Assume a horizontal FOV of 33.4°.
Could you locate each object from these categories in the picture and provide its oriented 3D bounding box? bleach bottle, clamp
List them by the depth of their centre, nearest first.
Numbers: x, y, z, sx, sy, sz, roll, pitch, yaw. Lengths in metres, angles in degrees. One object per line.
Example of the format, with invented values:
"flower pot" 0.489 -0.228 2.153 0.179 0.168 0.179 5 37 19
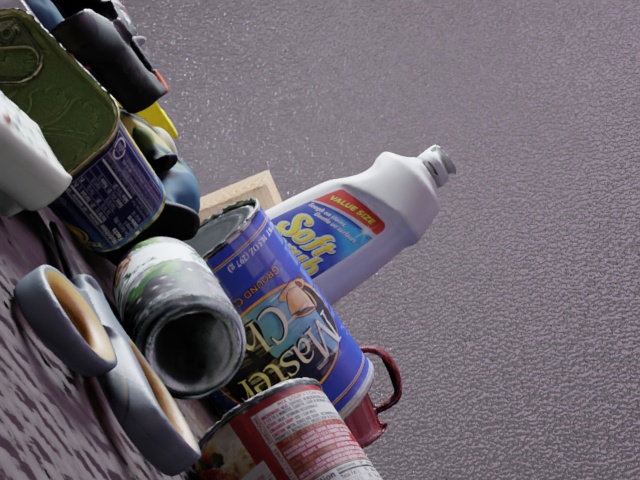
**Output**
"clamp" -0.138 -0.133 0.632 0.171 0.039 0.120 62 4 -74
"bleach bottle" -0.006 0.001 0.851 0.103 0.251 0.068 53 -4 24

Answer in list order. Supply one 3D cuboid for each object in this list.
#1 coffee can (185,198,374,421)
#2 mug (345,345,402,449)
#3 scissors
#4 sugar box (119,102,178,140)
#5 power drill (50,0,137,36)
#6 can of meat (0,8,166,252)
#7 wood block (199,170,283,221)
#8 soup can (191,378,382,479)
"coffee can" -0.044 0.058 0.700 0.140 0.103 0.103 56 -4 -15
"mug" 0.007 0.122 0.843 0.093 0.117 0.081 -67 135 -85
"scissors" -0.103 0.017 0.426 0.202 0.016 0.096 46 -7 46
"sugar box" -0.204 -0.124 1.000 0.048 0.093 0.176 53 -4 21
"power drill" -0.210 -0.221 0.809 0.187 0.057 0.185 60 -10 -28
"can of meat" -0.128 -0.050 0.521 0.102 0.057 0.084 44 -10 24
"wood block" -0.046 0.053 0.943 0.090 0.091 0.206 -99 166 -79
"soup can" -0.001 0.119 0.452 0.102 0.068 0.068 53 -4 26
